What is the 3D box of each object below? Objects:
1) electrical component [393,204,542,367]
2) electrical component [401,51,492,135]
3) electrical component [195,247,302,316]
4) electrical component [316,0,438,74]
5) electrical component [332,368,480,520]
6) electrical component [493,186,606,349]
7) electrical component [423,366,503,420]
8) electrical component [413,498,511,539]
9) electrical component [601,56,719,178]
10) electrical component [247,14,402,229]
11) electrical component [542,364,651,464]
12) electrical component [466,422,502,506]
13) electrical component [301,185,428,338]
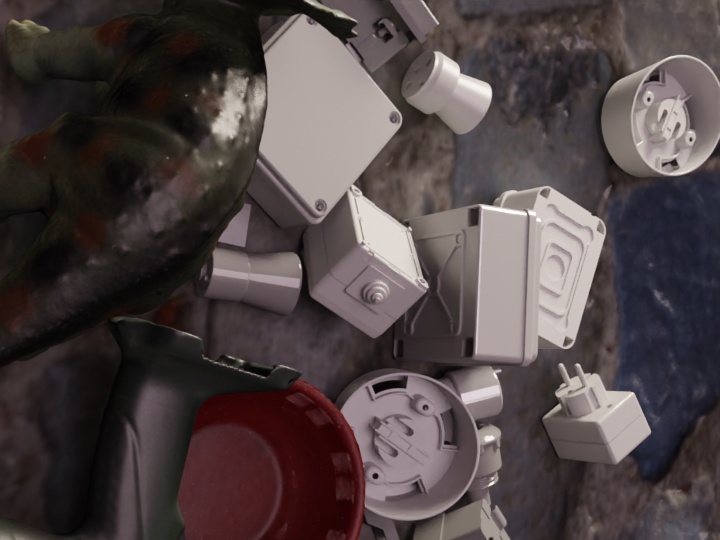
[{"bbox_3d":[0.075,0.014,0.772,0.056,0.109,0.108,7,83,-29],"label":"electrical component"},{"bbox_3d":[0.065,-0.135,0.814,0.055,0.045,0.045,28,72,-27],"label":"electrical component"},{"bbox_3d":[-0.077,0.005,0.717,0.065,0.044,0.044,9,81,-26],"label":"electrical component"},{"bbox_3d":[-0.009,-0.204,0.758,0.063,0.078,0.121,-39,109,2],"label":"electrical component"},{"bbox_3d":[0.027,0.118,0.749,0.099,0.064,0.099,-1,96,-13],"label":"electrical component"},{"bbox_3d":[0.134,0.000,0.839,0.078,0.057,0.113,28,72,-27],"label":"electrical component"},{"bbox_3d":[0.070,0.096,0.802,0.078,0.040,0.040,-12,93,-15],"label":"electrical component"},{"bbox_3d":[0.094,0.232,0.785,0.121,0.063,0.078,58,19,-14],"label":"electrical component"},{"bbox_3d":[0.259,-0.128,0.923,0.099,0.064,0.099,3,84,-32],"label":"electrical component"},{"bbox_3d":[-0.044,-0.103,0.737,0.108,0.056,0.108,48,64,-20],"label":"electrical component"},{"bbox_3d":[0.180,0.108,0.854,0.047,0.066,0.076,-32,103,-30],"label":"electrical component"},{"bbox_3d":[0.085,0.148,0.806,0.048,0.048,0.062,-15,101,-32],"label":"electrical component"},{"bbox_3d":[0.000,0.000,0.732,0.062,0.096,0.061,35,113,-26],"label":"electrical component"}]
